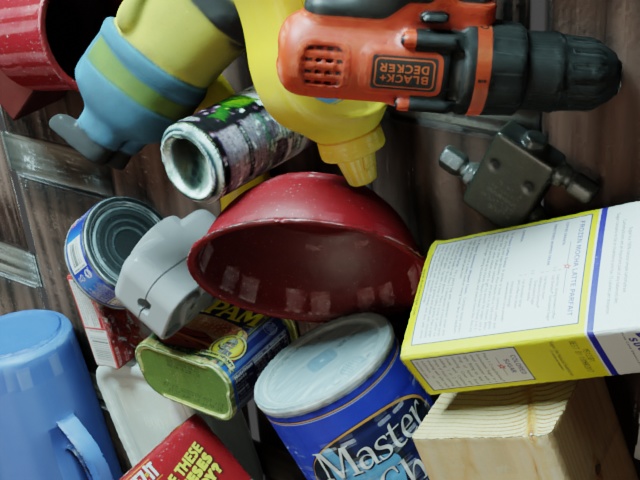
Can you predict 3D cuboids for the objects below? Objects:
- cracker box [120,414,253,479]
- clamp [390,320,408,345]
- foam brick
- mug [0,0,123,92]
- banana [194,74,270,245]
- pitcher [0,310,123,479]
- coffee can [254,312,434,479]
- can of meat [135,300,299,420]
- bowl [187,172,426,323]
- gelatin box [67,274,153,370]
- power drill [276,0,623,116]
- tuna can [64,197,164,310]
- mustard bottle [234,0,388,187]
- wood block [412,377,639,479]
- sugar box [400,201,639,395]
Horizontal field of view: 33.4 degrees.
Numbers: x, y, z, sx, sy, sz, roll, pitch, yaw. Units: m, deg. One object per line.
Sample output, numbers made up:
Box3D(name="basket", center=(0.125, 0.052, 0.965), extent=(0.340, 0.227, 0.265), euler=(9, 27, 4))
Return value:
Box3D(name="cracker box", center=(-0.089, 0.268, 0.815), extent=(0.214, 0.163, 0.072), euler=(49, 132, 1))
Box3D(name="clamp", center=(0.117, 0.081, 0.702), extent=(0.120, 0.039, 0.172), euler=(47, 143, -6))
Box3D(name="foam brick", center=(-0.234, -0.143, 0.832), extent=(0.078, 0.052, 0.051), euler=(51, 137, 2))
Box3D(name="mug", center=(-0.175, -0.143, 0.769), extent=(0.082, 0.093, 0.117), euler=(6, 156, 43))
Box3D(name="banana", center=(-0.079, -0.071, 0.746), extent=(0.037, 0.069, 0.198), euler=(-159, 49, -80))
Box3D(name="pitcher", center=(-0.258, 0.197, 1.023), extent=(0.149, 0.145, 0.243), euler=(-7, 114, 5))
Box3D(name="coffee can", center=(0.034, 0.134, 0.720), extent=(0.103, 0.102, 0.140), euler=(-12, 116, 43))
Box3D(name="can of meat", center=(-0.080, 0.088, 0.835), extent=(0.102, 0.083, 0.057), euler=(13, 127, 34))
Box3D(name="bowl", center=(-0.005, 0.001, 0.703), extent=(0.162, 0.055, 0.162), euler=(4, 155, 2))
Box3D(name="gelatin box", center=(-0.163, 0.051, 0.886), extent=(0.030, 0.073, 0.089), euler=(5, 119, 36))
Box3D(name="power drill", center=(0.074, -0.153, 0.538), extent=(0.184, 0.057, 0.188), euler=(3, 115, -3))
Box3D(name="tuna can", center=(-0.156, 0.009, 0.844), extent=(0.034, 0.086, 0.086), euler=(-33, 94, 45))
Box3D(name="mustard bottle", center=(-0.002, -0.121, 0.623), extent=(0.058, 0.096, 0.191), euler=(5, 121, 47))
Box3D(name="wood block", center=(0.145, 0.179, 0.653), extent=(0.090, 0.090, 0.206), euler=(-9, 112, 36))
Box3D(name="sugar box", center=(0.137, 0.031, 0.591), extent=(0.177, 0.093, 0.048), euler=(-9, 134, 32))
